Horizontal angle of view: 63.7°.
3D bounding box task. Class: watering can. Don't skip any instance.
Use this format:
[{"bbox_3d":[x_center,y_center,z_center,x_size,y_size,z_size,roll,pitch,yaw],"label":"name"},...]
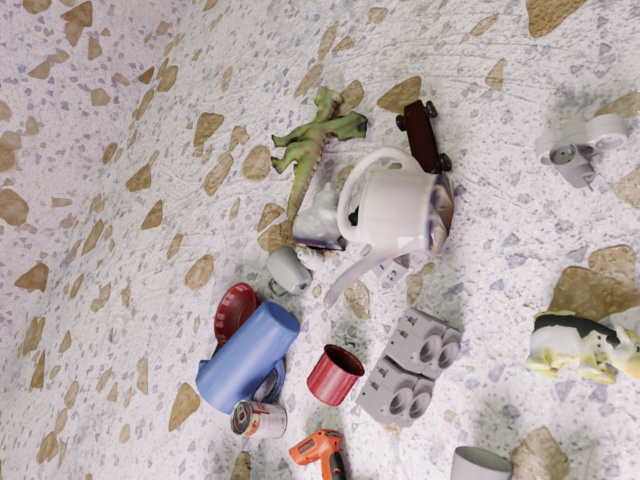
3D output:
[{"bbox_3d":[0.132,-0.022,0.976,0.224,0.102,0.353,7,70,23],"label":"watering can"}]

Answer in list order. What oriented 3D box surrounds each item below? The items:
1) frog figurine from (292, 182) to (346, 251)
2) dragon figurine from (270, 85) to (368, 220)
[{"bbox_3d":[0.004,-0.059,1.173,0.137,0.122,0.161,169,109,-65],"label":"frog figurine"},{"bbox_3d":[0.008,-0.241,1.277,0.240,0.120,0.420,-28,45,22],"label":"dragon figurine"}]
